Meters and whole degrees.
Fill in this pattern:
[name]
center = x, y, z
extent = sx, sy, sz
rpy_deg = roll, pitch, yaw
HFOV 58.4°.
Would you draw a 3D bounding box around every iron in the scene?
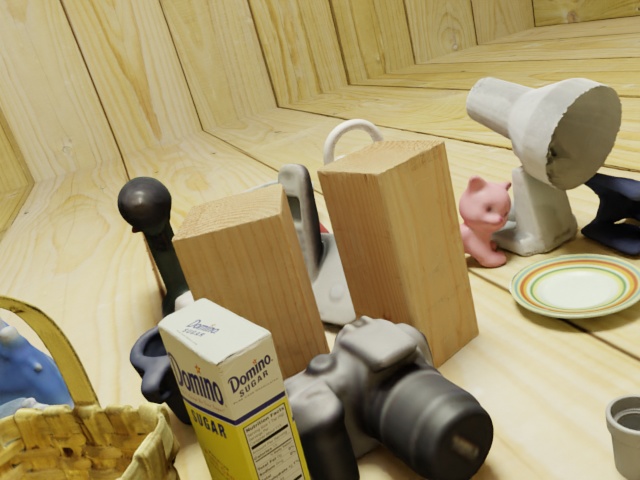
[iron]
center = -0.385, 0.133, 0.672
extent = 0.257, 0.142, 0.119
rpy_deg = -1, 25, 33

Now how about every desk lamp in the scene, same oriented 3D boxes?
[desk lamp]
center = 0.257, -0.094, 0.704
extent = 0.118, 0.214, 0.202
rpy_deg = -24, 23, -21

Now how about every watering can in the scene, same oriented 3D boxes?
[watering can]
center = 0.057, -0.078, 0.830
extent = 0.101, 0.194, 0.172
rpy_deg = -27, 24, -28

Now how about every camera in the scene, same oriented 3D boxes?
[camera]
center = 0.051, 0.128, 0.442
extent = 0.143, 0.101, 0.136
rpy_deg = -25, 23, -23

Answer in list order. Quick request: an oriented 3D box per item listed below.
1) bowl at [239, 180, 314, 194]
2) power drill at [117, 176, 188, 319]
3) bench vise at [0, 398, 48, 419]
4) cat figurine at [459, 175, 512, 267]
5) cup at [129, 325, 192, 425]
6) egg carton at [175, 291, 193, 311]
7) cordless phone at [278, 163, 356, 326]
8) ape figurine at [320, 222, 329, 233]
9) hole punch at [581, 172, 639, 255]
[bowl]
center = -0.082, -0.049, 1.020
extent = 0.167, 0.075, 0.167
rpy_deg = -13, 21, 5
[power drill]
center = -0.211, 0.009, 0.774
extent = 0.076, 0.209, 0.229
rpy_deg = -20, 22, -13
[bench vise]
center = -0.328, 0.138, 0.511
extent = 0.207, 0.220, 0.121
rpy_deg = -14, 21, 2
[cat figurine]
center = 0.186, -0.026, 0.716
extent = 0.127, 0.118, 0.067
rpy_deg = -13, 21, 5
[cup]
center = -0.129, 0.138, 0.550
extent = 0.091, 0.095, 0.118
rpy_deg = -10, 21, 12
[egg carton]
center = -0.107, 0.092, 0.687
extent = 0.107, 0.069, 0.149
rpy_deg = -27, 24, -29
[cordless phone]
center = 0.006, 0.002, 0.673
extent = 0.147, 0.185, 0.094
rpy_deg = 8, 31, 46
[ape figurine]
center = -0.024, -0.013, 0.864
extent = 0.076, 0.092, 0.078
rpy_deg = -13, 21, 5
[hole punch]
center = 0.371, -0.046, 0.677
extent = 0.101, 0.091, 0.108
rpy_deg = -19, 21, -9
